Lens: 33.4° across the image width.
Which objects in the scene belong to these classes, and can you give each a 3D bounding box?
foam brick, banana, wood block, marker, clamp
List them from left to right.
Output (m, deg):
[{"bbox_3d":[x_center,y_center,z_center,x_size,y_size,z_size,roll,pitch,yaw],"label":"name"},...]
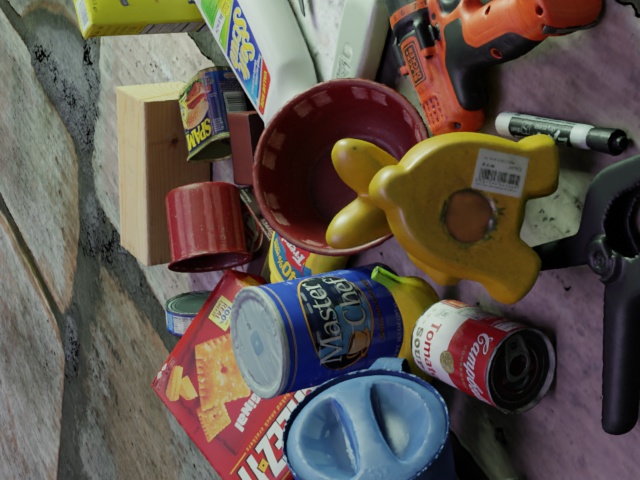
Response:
[{"bbox_3d":[-0.192,-0.083,1.321,0.090,0.090,0.206,31,125,52],"label":"wood block"},{"bbox_3d":[-0.061,-0.099,1.130,0.051,0.052,0.078,8,107,59],"label":"foam brick"},{"bbox_3d":[0.075,0.099,0.947,0.037,0.070,0.198,-70,-14,-51],"label":"banana"},{"bbox_3d":[0.173,-0.077,0.768,0.121,0.020,0.020,21,117,56],"label":"marker"},{"bbox_3d":[0.197,0.009,0.735,0.165,0.036,0.210,55,142,40],"label":"clamp"}]

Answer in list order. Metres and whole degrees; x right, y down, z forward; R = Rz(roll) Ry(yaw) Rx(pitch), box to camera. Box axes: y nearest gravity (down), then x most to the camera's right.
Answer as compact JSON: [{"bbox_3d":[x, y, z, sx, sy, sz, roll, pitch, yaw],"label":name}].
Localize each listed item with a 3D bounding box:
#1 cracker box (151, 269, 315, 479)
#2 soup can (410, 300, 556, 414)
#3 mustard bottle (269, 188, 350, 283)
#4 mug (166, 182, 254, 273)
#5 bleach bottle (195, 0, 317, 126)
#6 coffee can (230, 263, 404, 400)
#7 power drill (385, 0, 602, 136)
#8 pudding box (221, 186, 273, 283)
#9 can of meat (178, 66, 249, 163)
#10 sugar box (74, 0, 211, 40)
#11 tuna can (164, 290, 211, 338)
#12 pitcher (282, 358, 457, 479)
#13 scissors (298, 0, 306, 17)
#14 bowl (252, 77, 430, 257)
[{"bbox_3d":[-0.062,0.159,1.099,0.214,0.072,0.164,45,106,34],"label":"cracker box"},{"bbox_3d":[0.128,0.090,0.848,0.102,0.068,0.068,19,115,57],"label":"soup can"},{"bbox_3d":[-0.007,0.001,1.062,0.096,0.058,0.192,64,147,25],"label":"mustard bottle"},{"bbox_3d":[-0.121,-0.012,1.160,0.117,0.093,0.081,64,-162,-77],"label":"mug"},{"bbox_3d":[-0.049,-0.188,1.074,0.251,0.067,0.103,63,146,23],"label":"bleach bottle"},{"bbox_3d":[0.001,0.082,0.988,0.103,0.140,0.103,26,120,55],"label":"coffee can"},{"bbox_3d":[0.116,-0.185,0.797,0.188,0.057,0.184,-32,75,61],"label":"power drill"},{"bbox_3d":[-0.075,0.009,1.198,0.090,0.039,0.114,55,142,37],"label":"pudding box"},{"bbox_3d":[-0.119,-0.142,1.212,0.102,0.057,0.084,-25,74,59],"label":"can of meat"},{"bbox_3d":[-0.177,-0.271,1.152,0.048,0.175,0.093,-22,80,62],"label":"sugar box"},{"bbox_3d":[-0.145,0.090,1.297,0.086,0.086,0.034,22,119,56],"label":"tuna can"},{"bbox_3d":[0.062,0.229,0.905,0.145,0.149,0.243,40,153,48],"label":"pitcher"},{"bbox_3d":[-0.045,-0.323,1.070,0.096,0.016,0.202,13,109,60],"label":"scissors"},{"bbox_3d":[0.024,-0.058,0.941,0.162,0.162,0.055,68,-170,19],"label":"bowl"}]
